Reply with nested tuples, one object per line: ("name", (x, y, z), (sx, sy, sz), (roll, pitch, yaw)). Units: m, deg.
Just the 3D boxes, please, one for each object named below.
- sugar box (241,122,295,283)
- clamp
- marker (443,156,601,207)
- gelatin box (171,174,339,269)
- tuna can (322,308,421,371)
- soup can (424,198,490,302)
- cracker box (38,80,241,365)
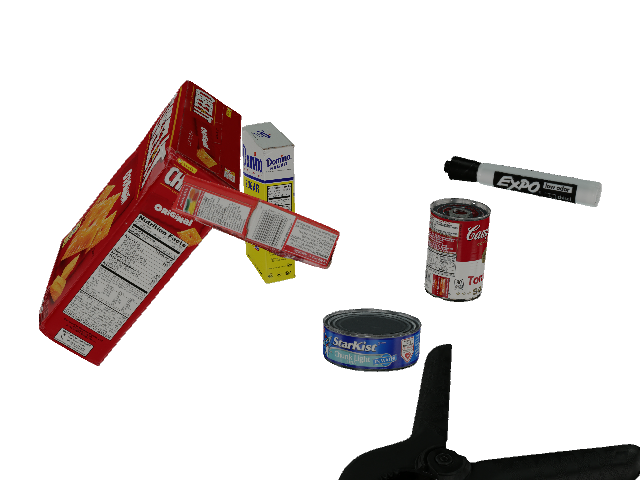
("sugar box", (-0.064, -0.046, 1.302), (0.048, 0.176, 0.093), (-11, 26, -17))
("clamp", (0.071, 0.140, 0.660), (0.209, 0.036, 0.165), (-24, 38, -31))
("marker", (0.153, -0.046, 0.816), (0.121, 0.020, 0.020), (13, 5, 24))
("gelatin box", (-0.042, -0.012, 0.708), (0.073, 0.030, 0.089), (21, -1, 40))
("tuna can", (0.044, 0.086, 0.930), (0.086, 0.034, 0.086), (1, 11, 0))
("soup can", (0.154, 0.011, 1.212), (0.068, 0.102, 0.068), (2, 21, -1))
("cracker box", (-0.159, -0.020, 0.947), (0.072, 0.214, 0.164), (33, 22, -20))
